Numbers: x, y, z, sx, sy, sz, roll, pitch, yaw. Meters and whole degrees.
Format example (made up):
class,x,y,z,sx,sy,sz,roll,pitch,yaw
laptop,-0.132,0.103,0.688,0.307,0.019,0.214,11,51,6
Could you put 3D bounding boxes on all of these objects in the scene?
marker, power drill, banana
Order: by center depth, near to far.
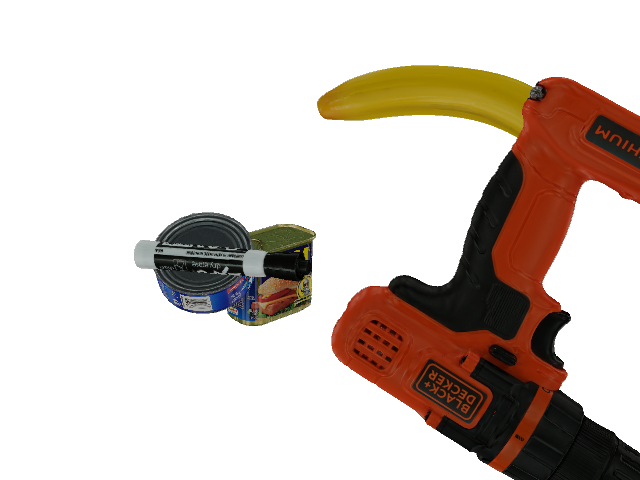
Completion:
class,x,y,z,sx,sy,sz,roll,pitch,yaw
power drill,0.122,0.029,0.529,0.184,0.188,0.057,31,9,5
marker,-0.063,0.013,0.687,0.121,0.020,0.020,4,1,21
banana,0.098,-0.100,0.794,0.198,0.069,0.037,15,-37,17

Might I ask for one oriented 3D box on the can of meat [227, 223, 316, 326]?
class,x,y,z,sx,sy,sz,roll,pitch,yaw
can of meat,-0.054,0.036,1.141,0.101,0.084,0.058,-17,26,-42

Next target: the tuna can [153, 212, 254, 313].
class,x,y,z,sx,sy,sz,roll,pitch,yaw
tuna can,-0.098,0.019,0.907,0.086,0.086,0.034,0,-37,4
